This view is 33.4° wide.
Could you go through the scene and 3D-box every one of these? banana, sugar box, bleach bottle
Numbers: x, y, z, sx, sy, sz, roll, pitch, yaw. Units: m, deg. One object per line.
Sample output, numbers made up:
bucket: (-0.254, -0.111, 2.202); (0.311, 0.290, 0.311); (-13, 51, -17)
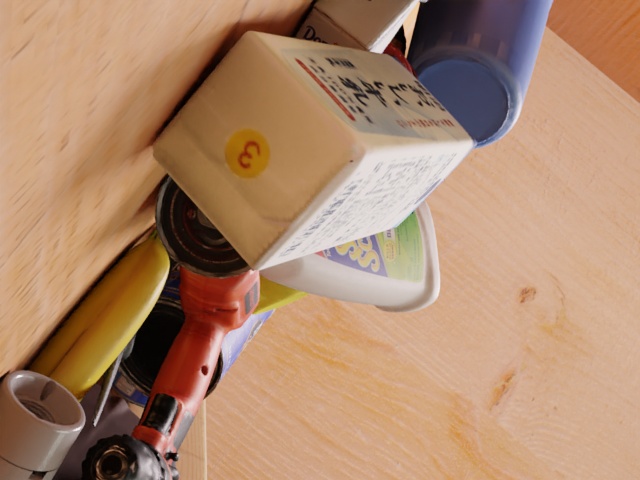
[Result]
banana: (-0.148, 0.074, 0.647); (0.198, 0.037, 0.069); (-51, 179, -2)
sugar box: (-0.004, -0.098, 0.674); (0.093, 0.048, 0.176); (-51, 178, -41)
bleach bottle: (-0.005, 0.001, 0.805); (0.068, 0.102, 0.250); (-12, 168, 38)

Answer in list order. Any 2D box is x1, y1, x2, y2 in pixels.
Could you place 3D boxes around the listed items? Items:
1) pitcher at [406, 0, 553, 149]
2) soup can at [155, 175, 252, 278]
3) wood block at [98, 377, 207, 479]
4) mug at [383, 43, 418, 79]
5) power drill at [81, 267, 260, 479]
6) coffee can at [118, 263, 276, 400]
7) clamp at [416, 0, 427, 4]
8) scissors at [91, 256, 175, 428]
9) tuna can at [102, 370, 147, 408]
pitcher: (0.152, -0.184, 1.019); (0.145, 0.149, 0.242); (-56, -171, 41)
soup can: (-0.052, -0.018, 0.616); (0.068, 0.068, 0.102); (-51, -178, 7)
wood block: (-0.165, 0.182, 0.992); (0.090, 0.090, 0.206); (-50, -156, 21)
mug: (0.031, -0.105, 0.845); (0.081, 0.093, 0.117); (-6, 111, -85)
power drill: (-0.096, 0.094, 0.684); (0.184, 0.057, 0.187); (105, 7, -70)
coffee can: (-0.104, 0.063, 0.922); (0.103, 0.103, 0.140); (-50, -179, 30)
clamp: (0.054, -0.174, 0.729); (0.120, 0.039, 0.172); (-53, -178, -22)
scissors: (-0.121, 0.050, 0.703); (0.096, 0.016, 0.202); (-58, -167, 3)
tuna can: (-0.153, 0.107, 0.952); (0.034, 0.086, 0.086); (-52, 180, 29)
